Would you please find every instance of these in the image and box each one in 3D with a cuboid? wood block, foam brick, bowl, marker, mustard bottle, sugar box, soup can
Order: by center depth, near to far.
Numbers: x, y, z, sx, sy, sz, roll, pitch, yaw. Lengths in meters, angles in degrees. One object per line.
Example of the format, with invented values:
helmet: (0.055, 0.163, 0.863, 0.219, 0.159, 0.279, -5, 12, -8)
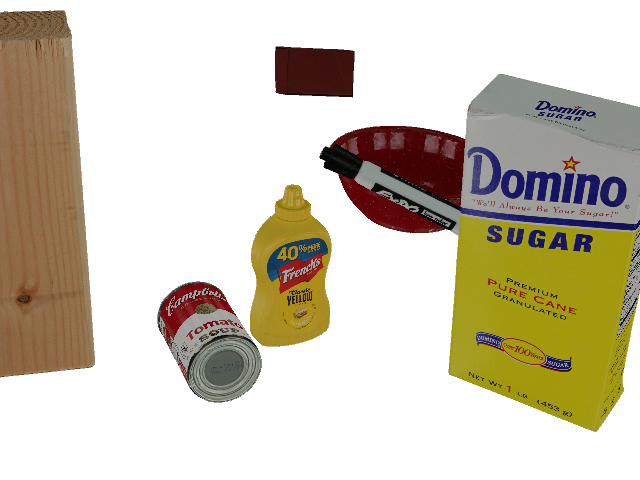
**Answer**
sugar box: (0.119, 0.009, 0.554, 0.093, 0.176, 0.048, 19, 42, 27)
wood block: (-0.192, -0.029, 0.651, 0.090, 0.206, 0.090, -5, 23, -14)
marker: (0.055, -0.035, 0.745, 0.121, 0.020, 0.020, 26, -4, -7)
soup can: (-0.100, 0.089, 0.945, 0.068, 0.068, 0.102, 0, 25, -24)
bowl: (0.085, -0.051, 0.992, 0.162, 0.055, 0.162, 4, 28, -2)
foam brick: (-0.007, -0.184, 1.167, 0.078, 0.051, 0.053, 0, 11, -16)
mustard bottle: (-0.034, 0.026, 1.241, 0.096, 0.192, 0.058, -11, 28, -25)
